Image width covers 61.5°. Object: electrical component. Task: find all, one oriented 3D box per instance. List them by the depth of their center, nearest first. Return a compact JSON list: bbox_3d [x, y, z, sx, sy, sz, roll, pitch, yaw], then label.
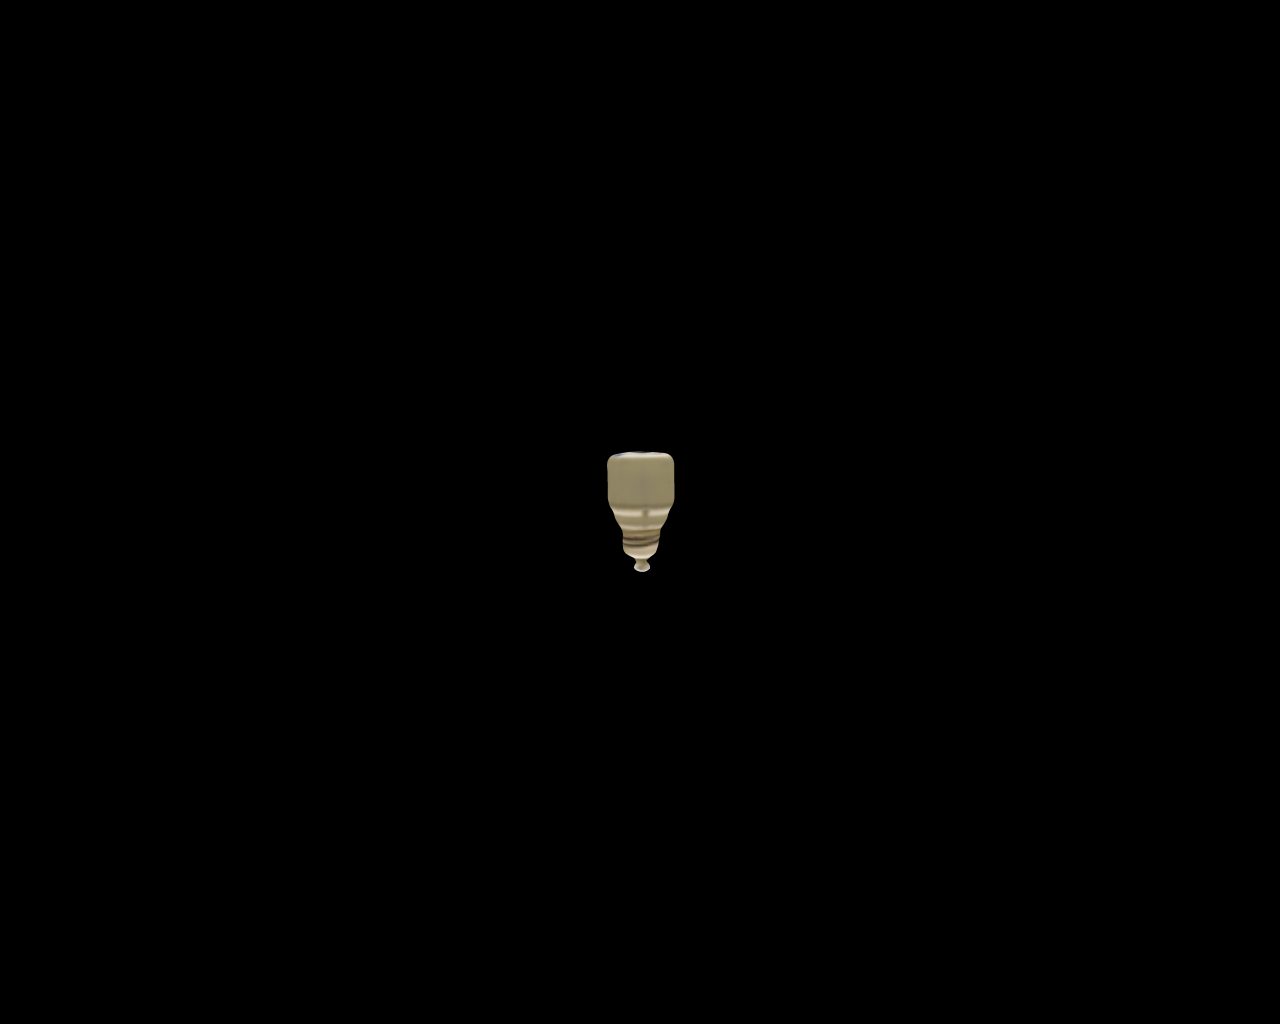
[{"bbox_3d":[0.001,-0.003,0.650,0.040,0.078,0.040,0,7,0],"label":"electrical component"}]
